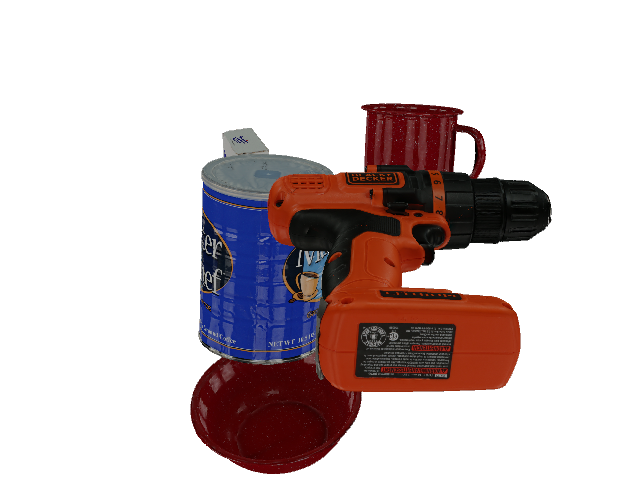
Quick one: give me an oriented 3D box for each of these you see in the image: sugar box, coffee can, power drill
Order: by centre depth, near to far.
[{"bbox_3d":[0.062,0.014,0.631,0.184,0.057,0.187,-1,28,-3],"label":"power drill"},{"bbox_3d":[-0.044,0.012,0.844,0.103,0.140,0.103,3,20,-1],"label":"coffee can"},{"bbox_3d":[-0.090,-0.042,1.326,0.048,0.176,0.093,-10,25,-14],"label":"sugar box"}]

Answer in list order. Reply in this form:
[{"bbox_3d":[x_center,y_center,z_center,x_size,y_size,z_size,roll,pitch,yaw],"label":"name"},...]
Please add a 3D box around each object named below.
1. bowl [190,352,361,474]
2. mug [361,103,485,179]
[{"bbox_3d":[-0.039,0.166,1.010,0.162,0.055,0.162,-5,38,4],"label":"bowl"},{"bbox_3d":[0.093,-0.079,0.972,0.117,0.081,0.093,7,13,20],"label":"mug"}]
